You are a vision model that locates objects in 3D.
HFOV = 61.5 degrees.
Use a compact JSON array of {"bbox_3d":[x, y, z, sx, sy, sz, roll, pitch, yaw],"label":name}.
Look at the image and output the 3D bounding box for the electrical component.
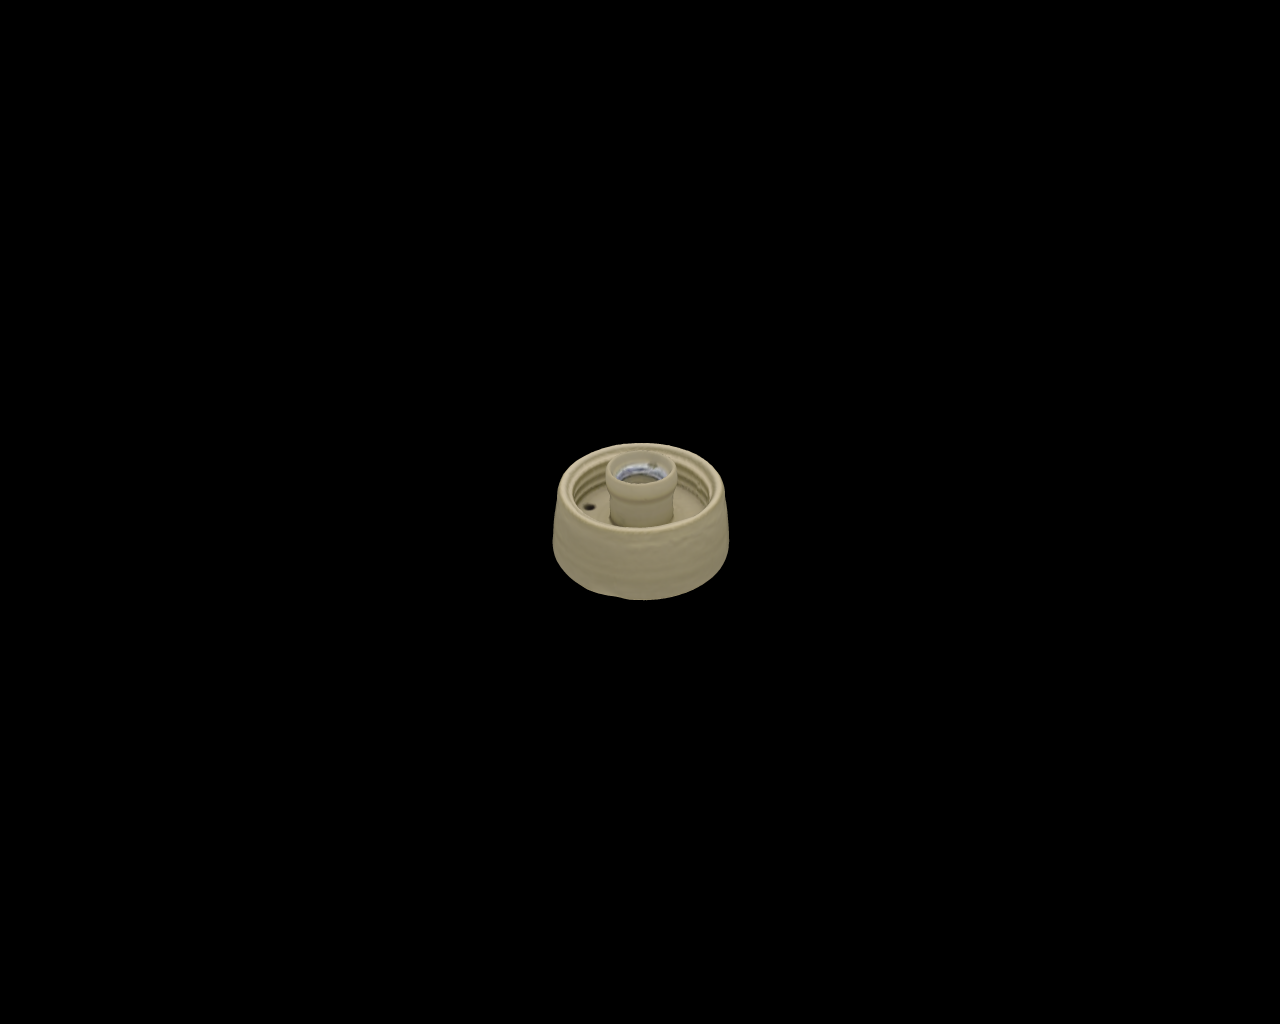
[{"bbox_3d":[0.001,-0.003,0.650,0.108,0.060,0.108,0,34,0],"label":"electrical component"}]
